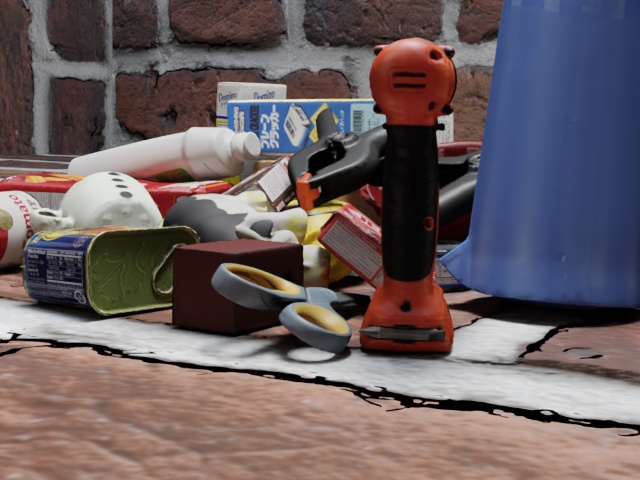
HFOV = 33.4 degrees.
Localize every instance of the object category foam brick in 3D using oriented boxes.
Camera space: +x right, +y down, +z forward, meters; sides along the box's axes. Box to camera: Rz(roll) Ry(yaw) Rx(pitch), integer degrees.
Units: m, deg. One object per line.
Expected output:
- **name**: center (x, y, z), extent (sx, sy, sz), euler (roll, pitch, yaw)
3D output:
- **foam brick**: center (-0.053, 0.029, 0.704), extent (0.051, 0.053, 0.078), euler (6, 9, 33)

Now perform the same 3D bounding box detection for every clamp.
- **clamp**: center (0.015, -0.079, 0.943), extent (0.120, 0.039, 0.171), euler (3, 28, 38)
- **clamp**: center (0.131, -0.055, 0.900), extent (0.210, 0.036, 0.164), euler (-17, 26, 0)

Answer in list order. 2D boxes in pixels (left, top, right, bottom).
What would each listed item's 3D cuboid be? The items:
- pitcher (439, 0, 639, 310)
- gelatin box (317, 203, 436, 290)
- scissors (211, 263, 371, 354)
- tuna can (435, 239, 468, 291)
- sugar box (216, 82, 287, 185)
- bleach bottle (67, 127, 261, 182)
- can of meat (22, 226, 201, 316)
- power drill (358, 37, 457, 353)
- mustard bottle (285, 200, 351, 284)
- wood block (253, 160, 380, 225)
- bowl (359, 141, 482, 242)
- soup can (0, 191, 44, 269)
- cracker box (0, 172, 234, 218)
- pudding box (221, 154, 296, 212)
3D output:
- **pitcher**: center (0.190, -0.070, 0.779), extent (0.148, 0.243, 0.145), euler (4, 2, -40)
- **gelatin box**: center (0.042, 0.012, 0.773), extent (0.089, 0.030, 0.073), euler (39, 9, 2)
- **scissors**: center (0.011, 0.048, 0.681), extent (0.096, 0.016, 0.201), euler (35, 11, 35)
- **tuna can**: center (0.089, 0.020, 0.885), extent (0.086, 0.034, 0.086), euler (1, 7, 0)
- **sugar box**: center (-0.087, -0.106, 1.320), extent (0.048, 0.176, 0.093), euler (6, 8, 35)
- **bleach bottle**: center (-0.171, -0.079, 1.221), extent (0.251, 0.068, 0.102), euler (-11, -24, 33)
- **can of meat**: center (-0.149, 0.019, 0.764), extent (0.084, 0.057, 0.101), euler (3, 6, 42)
- **power drill**: center (0.057, -0.032, 0.671), extent (0.057, 0.188, 0.184), euler (0, 8, 9)
- **mustard bottle**: center (-0.006, 0.002, 0.911), extent (0.096, 0.058, 0.192), euler (-12, 8, -5)
- **wood block**: center (0.025, -0.048, 1.221), extent (0.091, 0.090, 0.205), euler (5, 8, 38)
- **bowl**: center (0.118, -0.036, 0.984), extent (0.162, 0.055, 0.162), euler (-9, 25, 4)
- **soup can**: center (-0.288, -0.006, 0.898), extent (0.069, 0.068, 0.102), euler (5, 7, 29)
- **cracker box**: center (-0.206, -0.030, 1.103), extent (0.214, 0.072, 0.164), euler (2, 6, 5)
- **pudding box**: center (-0.075, -0.025, 0.949), extent (0.114, 0.039, 0.090), euler (-27, 12, 25)
